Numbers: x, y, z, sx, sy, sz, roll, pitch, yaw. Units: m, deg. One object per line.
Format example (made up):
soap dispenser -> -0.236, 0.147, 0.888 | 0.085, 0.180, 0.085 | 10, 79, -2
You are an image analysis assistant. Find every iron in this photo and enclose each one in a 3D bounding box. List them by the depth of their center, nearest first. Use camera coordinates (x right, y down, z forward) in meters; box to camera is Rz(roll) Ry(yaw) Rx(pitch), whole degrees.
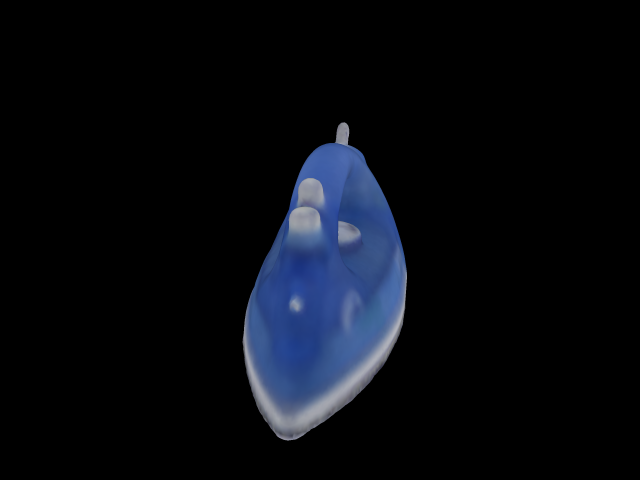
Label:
iron -> 0.004, 0.001, 0.400 | 0.118, 0.141, 0.258 | 2, 18, 8
